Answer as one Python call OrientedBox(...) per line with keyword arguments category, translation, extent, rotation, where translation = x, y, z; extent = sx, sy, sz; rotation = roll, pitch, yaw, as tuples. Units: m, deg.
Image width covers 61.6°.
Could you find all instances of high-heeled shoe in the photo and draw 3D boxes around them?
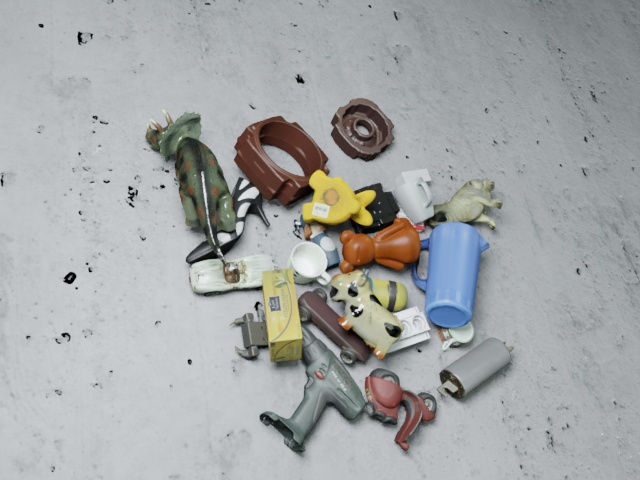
OrientedBox(category="high-heeled shoe", translation=(-0.223, -0.051, 1.211), extent=(0.249, 0.086, 0.145), rotation=(-29, 77, -35))

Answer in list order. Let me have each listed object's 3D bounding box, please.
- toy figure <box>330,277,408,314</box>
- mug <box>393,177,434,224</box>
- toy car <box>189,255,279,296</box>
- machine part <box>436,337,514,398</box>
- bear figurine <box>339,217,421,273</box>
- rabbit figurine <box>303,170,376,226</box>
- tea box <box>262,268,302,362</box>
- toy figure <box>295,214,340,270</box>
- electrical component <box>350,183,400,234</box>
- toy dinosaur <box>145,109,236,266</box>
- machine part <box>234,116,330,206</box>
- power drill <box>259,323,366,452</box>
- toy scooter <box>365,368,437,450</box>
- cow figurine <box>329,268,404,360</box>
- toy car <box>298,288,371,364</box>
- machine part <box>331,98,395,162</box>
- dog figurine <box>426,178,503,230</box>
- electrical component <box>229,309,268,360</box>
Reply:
OrientedBox(category="toy figure", translation=(0.117, 0.124, 1.250), extent=(0.180, 0.089, 0.082), rotation=(16, 75, -16))
OrientedBox(category="mug", translation=(0.252, -0.100, 1.367), extent=(0.081, 0.109, 0.107), rotation=(-25, 90, -31))
OrientedBox(category="toy car", translation=(-0.184, 0.075, 1.178), extent=(0.202, 0.056, 0.073), rotation=(-5, 68, -22))
OrientedBox(category="machine part", translation=(0.368, 0.300, 1.271), extent=(0.243, 0.079, 0.079), rotation=(-25, 77, -27))
OrientedBox(category="bear figurine", translation=(0.137, 0.017, 1.294), extent=(0.196, 0.132, 0.120), rotation=(-6, 102, -4))
OrientedBox(category="rabbit figurine", translation=(0.048, -0.091, 1.265), extent=(0.162, 0.173, 0.121), rotation=(5, 87, 7))
OrientedBox(category="tea box", translation=(-0.080, 0.155, 1.118), extent=(0.068, 0.098, 0.170), rotation=(-4, 54, -8))
OrientedBox(category="toy figure", translation=(-0.002, -0.004, 1.287), extent=(0.064, 0.058, 0.154), rotation=(1, 58, -59))
OrientedBox(category="electrical component", translation=(0.135, -0.081, 1.373), extent=(0.134, 0.058, 0.115), rotation=(-18, 75, -26))
OrientedBox(category="toy dinosaur", translation=(-0.259, -0.139, 1.139), extent=(0.131, 0.191, 0.405), rotation=(-25, 46, -14))
OrientedBox(category="machine part", translation=(-0.089, -0.195, 1.294), extent=(0.201, 0.087, 0.201), rotation=(49, 40, 7))
OrientedBox(category="power drill", translation=(-0.031, 0.314, 1.119), extent=(0.232, 0.086, 0.207), rotation=(44, 52, 5))
OrientedBox(category="toy scooter", translation=(0.166, 0.370, 1.164), extent=(0.184, 0.075, 0.135), rotation=(31, 59, -10))
OrientedBox(category="cow figurine", translation=(0.099, 0.147, 1.161), extent=(0.195, 0.085, 0.127), rotation=(43, 86, 2))
OrientedBox(category="toy car", translation=(0.029, 0.195, 1.206), extent=(0.202, 0.053, 0.089), rotation=(43, 39, 1))
OrientedBox(category="machine part", translation=(0.115, -0.299, 1.469), extent=(0.179, 0.056, 0.179), rotation=(8, 65, -17))
OrientedBox(category="dog figurine", translation=(0.373, -0.101, 1.459), extent=(0.191, 0.121, 0.172), rotation=(-2, 32, -3))
OrientedBox(category="electrical component", translation=(-0.146, 0.201, 1.144), extent=(0.078, 0.045, 0.102), rotation=(4, 64, -50))
